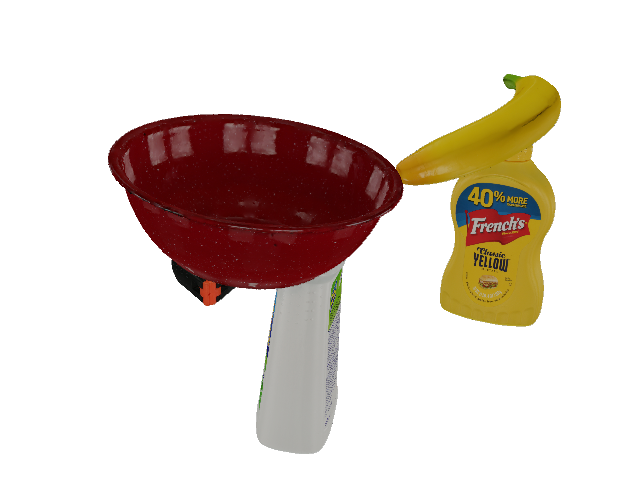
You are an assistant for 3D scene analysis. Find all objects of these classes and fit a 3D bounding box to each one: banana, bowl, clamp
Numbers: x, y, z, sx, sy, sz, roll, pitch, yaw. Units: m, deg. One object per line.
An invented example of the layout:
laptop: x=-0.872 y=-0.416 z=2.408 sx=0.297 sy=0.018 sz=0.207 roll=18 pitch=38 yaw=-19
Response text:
banana: x=0.131 y=-0.083 z=0.794 sx=0.070 sy=0.037 sz=0.197 roll=-6 pitch=21 yaw=39
bowl: x=-0.038 y=-0.018 z=0.594 sx=0.162 sy=0.055 sz=0.162 roll=7 pitch=25 yaw=-3
clamp: x=-0.103 y=0.006 z=1.102 sx=0.120 sy=0.039 sz=0.171 roll=-11 pitch=36 yaw=-7

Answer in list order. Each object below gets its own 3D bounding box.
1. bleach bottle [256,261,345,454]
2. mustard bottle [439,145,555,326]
bleach bottle: x=-0.011 y=0.054 z=0.877 sx=0.068 sy=0.251 sz=0.102 roll=8 pitch=34 yaw=4
mustard bottle: x=0.170 y=-0.019 z=1.003 sx=0.096 sy=0.192 sz=0.058 roll=11 pitch=20 yaw=20
